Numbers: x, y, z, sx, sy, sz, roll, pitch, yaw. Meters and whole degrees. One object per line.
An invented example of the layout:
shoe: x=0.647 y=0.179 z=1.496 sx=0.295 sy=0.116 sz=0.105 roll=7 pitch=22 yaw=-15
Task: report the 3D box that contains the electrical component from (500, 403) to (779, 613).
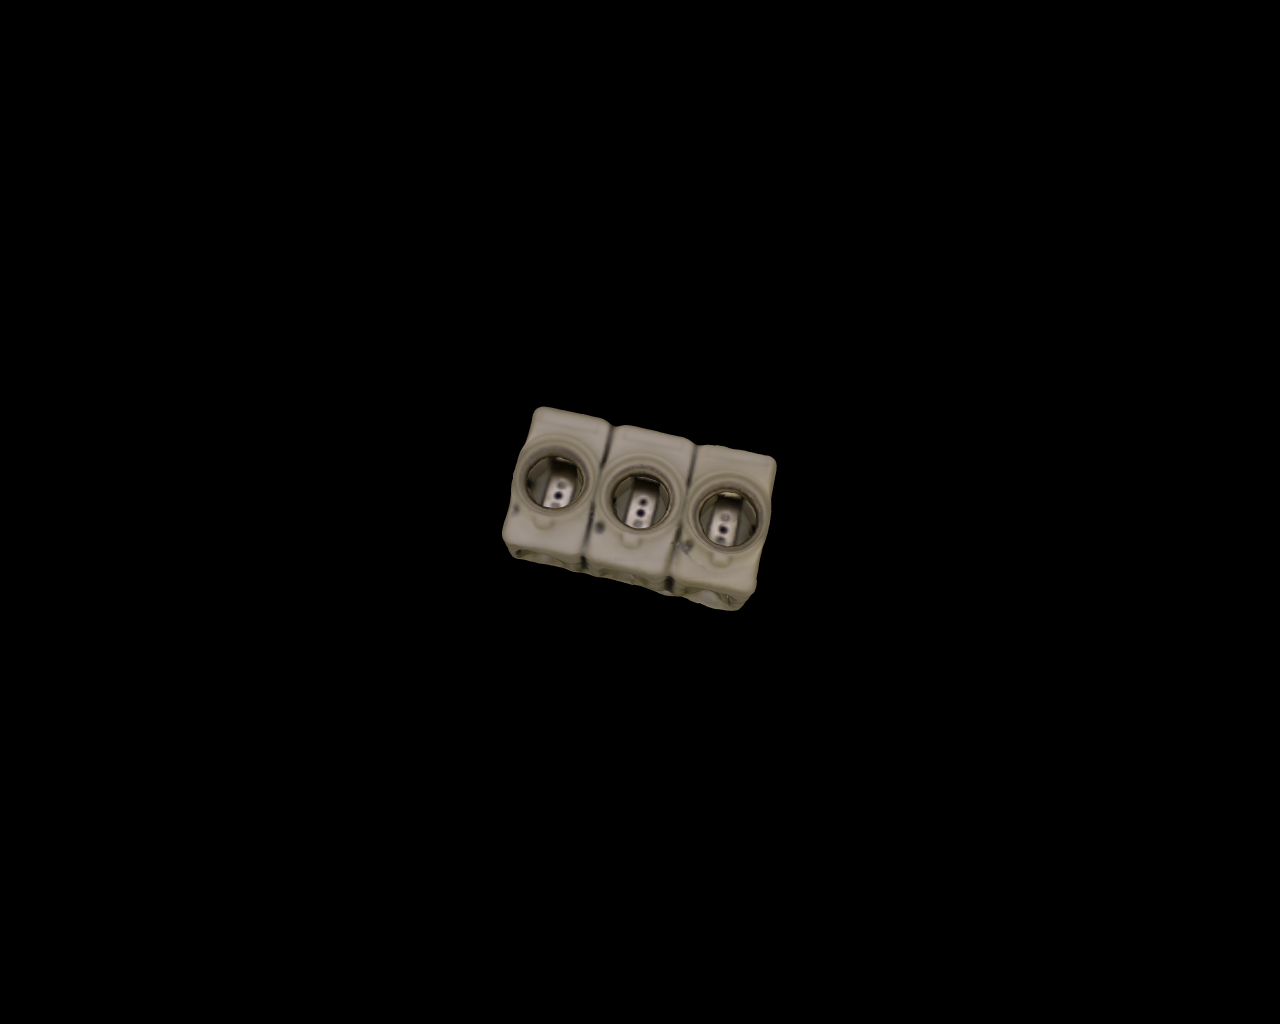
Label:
electrical component: x=0.001 y=-0.003 z=0.650 sx=0.150 sy=0.089 sz=0.061 roll=13 pitch=-15 yaw=4
